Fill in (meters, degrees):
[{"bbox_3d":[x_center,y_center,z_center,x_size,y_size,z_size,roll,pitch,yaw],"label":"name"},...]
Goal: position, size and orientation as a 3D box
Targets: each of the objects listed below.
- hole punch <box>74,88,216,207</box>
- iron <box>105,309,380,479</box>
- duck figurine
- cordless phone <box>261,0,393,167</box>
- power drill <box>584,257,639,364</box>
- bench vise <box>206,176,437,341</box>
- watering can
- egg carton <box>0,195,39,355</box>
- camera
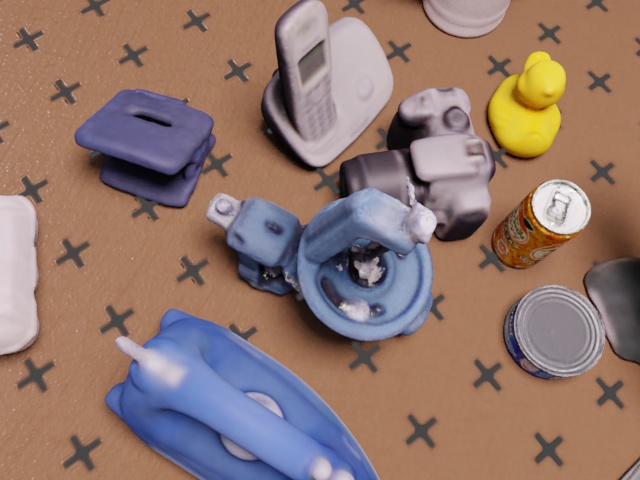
[{"bbox_3d":[-0.166,-0.101,0.556,0.108,0.091,0.101,18,70,3],"label":"hole punch"},{"bbox_3d":[-0.047,0.148,0.447,0.258,0.141,0.119,29,71,7],"label":"iron"},{"bbox_3d":[0.224,-0.146,0.598,0.077,0.086,0.104,6,70,-1],"label":"duck figurine"},{"bbox_3d":[0.011,-0.168,0.540,0.094,0.185,0.148,37,72,10],"label":"cordless phone"},{"bbox_3d":[0.313,0.029,0.476,0.075,0.208,0.229,-15,72,-8],"label":"power drill"},{"bbox_3d":[0.003,0.013,0.457,0.207,0.220,0.121,5,70,-1],"label":"bench vise"},{"bbox_3d":[0.169,-0.312,0.597,0.173,0.194,0.101,-27,74,-12],"label":"watering can"},{"bbox_3d":[-0.305,0.033,0.511,0.107,0.069,0.150,-9,71,-7],"label":"egg carton"},{"bbox_3d":[0.088,-0.074,0.557,0.137,0.101,0.143,-8,71,-6],"label":"camera"}]
